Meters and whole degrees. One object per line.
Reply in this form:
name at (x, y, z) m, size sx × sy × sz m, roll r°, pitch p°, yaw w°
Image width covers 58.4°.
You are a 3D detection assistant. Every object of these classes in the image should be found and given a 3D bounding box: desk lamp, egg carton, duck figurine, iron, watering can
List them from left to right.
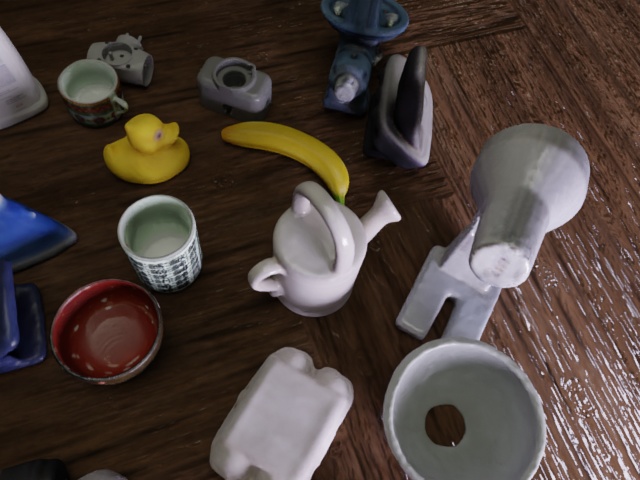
iron at (-0.413, -0.026, 0.613) m, size 0.258 × 0.141 × 0.118 m, roll -4°, pitch 65°, yaw -8°
duck figurine at (-0.218, -0.121, 0.711) m, size 0.104 × 0.086 × 0.077 m, roll -10°, pitch 66°, yaw -11°
egg carton at (-0.038, 0.189, 0.591) m, size 0.107 × 0.069 × 0.150 m, roll 29°, pitch 65°, yaw 8°
watering can at (0.004, 0.000, 0.616) m, size 0.101 × 0.194 × 0.173 m, roll 37°, pitch 66°, yaw 12°
desk lamp at (0.189, 0.006, 0.623) m, size 0.118 × 0.213 × 0.203 m, roll 27°, pitch 65°, yaw 7°

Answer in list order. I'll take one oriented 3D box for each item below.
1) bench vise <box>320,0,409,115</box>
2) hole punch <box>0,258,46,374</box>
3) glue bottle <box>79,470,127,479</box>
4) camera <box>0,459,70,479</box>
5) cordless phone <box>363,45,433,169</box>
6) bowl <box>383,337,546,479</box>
bench vise at (0.066, -0.283, 0.745) m, size 0.121 × 0.220 × 0.207 m, roll -3°, pitch 65°, yaw -7°
hole punch at (-0.351, 0.087, 0.594) m, size 0.101 × 0.091 × 0.108 m, roll -14°, pitch 67°, yaw -12°
glue bottle at (-0.207, 0.235, 0.492) m, size 0.037 × 0.173 × 0.078 m, roll 26°, pitch 65°, yaw 7°
camera at (-0.299, 0.262, 0.510) m, size 0.137 × 0.101 × 0.143 m, roll -14°, pitch 67°, yaw -12°
cordless phone at (0.117, -0.193, 0.726) m, size 0.094 × 0.185 × 0.147 m, roll 7°, pitch 64°, yaw -2°
bowl at (0.144, 0.192, 0.606) m, size 0.167 × 0.075 × 0.167 m, roll 2°, pitch 64°, yaw -5°
